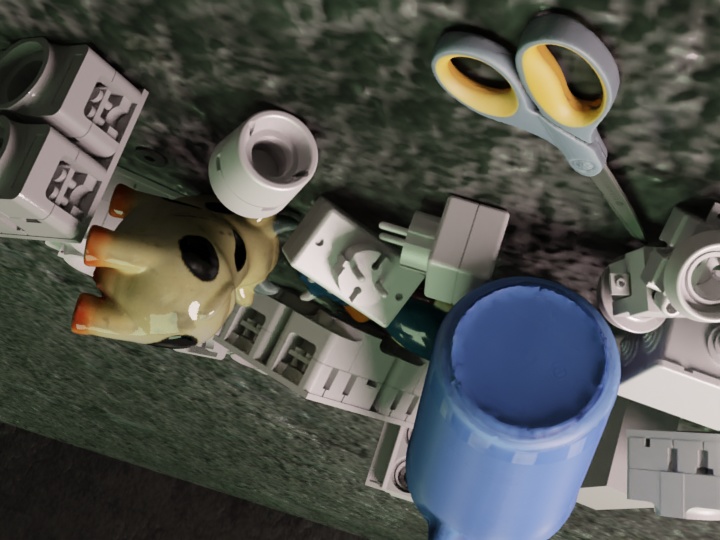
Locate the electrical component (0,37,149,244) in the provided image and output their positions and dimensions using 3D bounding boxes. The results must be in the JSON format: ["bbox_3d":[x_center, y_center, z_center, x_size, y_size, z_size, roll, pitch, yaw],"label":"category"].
[{"bbox_3d":[-0.236,-0.082,0.677,0.186,0.105,0.060,5,156,36],"label":"electrical component"}]

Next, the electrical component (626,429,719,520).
[{"bbox_3d":[0.288,0.157,0.829,0.150,0.061,0.089,8,171,-36],"label":"electrical component"}]

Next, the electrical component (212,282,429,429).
[{"bbox_3d":[-0.015,0.070,0.881,0.105,0.060,0.186,27,-179,36],"label":"electrical component"}]

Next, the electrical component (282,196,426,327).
[{"bbox_3d":[0.000,0.000,0.709,0.083,0.047,0.075,34,-174,-21],"label":"electrical component"}]

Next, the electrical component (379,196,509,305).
[{"bbox_3d":[0.048,-0.015,0.679,0.077,0.047,0.065,17,161,7],"label":"electrical component"}]

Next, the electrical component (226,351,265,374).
[{"bbox_3d":[-0.118,0.069,1.080,0.079,0.044,0.077,10,159,25],"label":"electrical component"}]

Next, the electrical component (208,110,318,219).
[{"bbox_3d":[-0.056,-0.063,0.636,0.055,0.055,0.047,25,157,-18],"label":"electrical component"}]

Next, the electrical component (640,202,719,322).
[{"bbox_3d":[0.178,-0.001,0.559,0.048,0.066,0.055,21,-165,-5],"label":"electrical component"}]

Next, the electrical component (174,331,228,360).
[{"bbox_3d":[-0.133,0.022,0.891,0.056,0.089,0.050,7,158,31],"label":"electrical component"}]

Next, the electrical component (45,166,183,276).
[{"bbox_3d":[-0.235,-0.052,0.831,0.186,0.060,0.105,24,161,-14],"label":"electrical component"}]

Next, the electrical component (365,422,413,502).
[{"bbox_3d":[0.062,0.165,1.052,0.079,0.121,0.063,16,163,11],"label":"electrical component"}]

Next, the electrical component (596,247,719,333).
[{"bbox_3d":[0.170,0.011,0.627,0.066,0.048,0.055,2,169,-19],"label":"electrical component"}]

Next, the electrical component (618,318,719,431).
[{"bbox_3d":[0.229,0.066,0.726,0.100,0.048,0.099,20,161,-2],"label":"electrical component"}]
